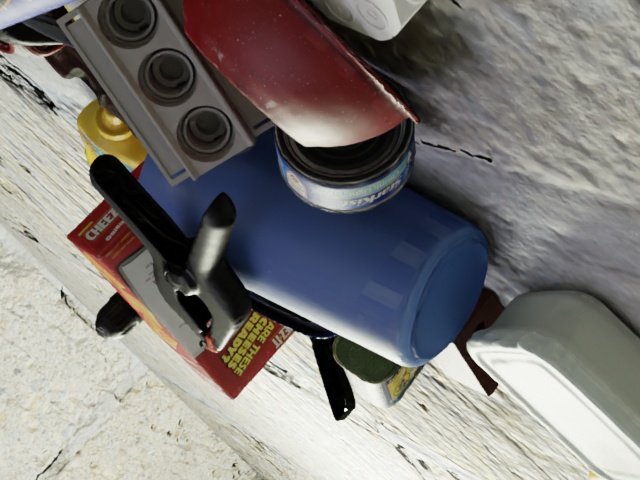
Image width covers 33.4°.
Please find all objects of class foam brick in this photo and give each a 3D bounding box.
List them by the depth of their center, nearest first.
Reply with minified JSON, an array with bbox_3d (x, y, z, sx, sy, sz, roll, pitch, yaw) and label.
[{"bbox_3d":[0.116,0.075,0.836,0.051,0.053,0.078,23,157,47],"label":"foam brick"}]

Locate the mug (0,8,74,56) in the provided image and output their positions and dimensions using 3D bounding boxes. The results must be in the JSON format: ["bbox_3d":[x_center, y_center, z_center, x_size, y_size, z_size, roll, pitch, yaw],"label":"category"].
[{"bbox_3d":[-0.248,-0.204,0.870,0.117,0.081,0.093,47,163,-20],"label":"mug"}]

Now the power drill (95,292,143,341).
[{"bbox_3d":[-0.159,0.015,1.103,0.057,0.184,0.188,41,155,2],"label":"power drill"}]

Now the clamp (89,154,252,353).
[{"bbox_3d":[-0.083,0.016,0.733,0.120,0.039,0.171,19,146,42],"label":"clamp"}]

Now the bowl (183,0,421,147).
[{"bbox_3d":[-0.021,-0.101,0.573,0.162,0.055,0.162,43,-173,-7],"label":"bowl"}]

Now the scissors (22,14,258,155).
[{"bbox_3d":[-0.116,-0.137,0.736,0.202,0.096,0.016,38,-166,6],"label":"scissors"}]

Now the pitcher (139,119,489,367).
[{"bbox_3d":[-0.005,0.001,0.779,0.243,0.145,0.149,28,180,29],"label":"pitcher"}]

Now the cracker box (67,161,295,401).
[{"bbox_3d":[-0.096,0.015,0.959,0.072,0.164,0.213,26,158,48],"label":"cracker box"}]

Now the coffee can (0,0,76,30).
[{"bbox_3d":[-0.215,-0.187,0.685,0.140,0.103,0.102,-15,136,19],"label":"coffee can"}]

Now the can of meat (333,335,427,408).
[{"bbox_3d":[0.062,0.086,0.903,0.057,0.102,0.084,33,164,22],"label":"can of meat"}]

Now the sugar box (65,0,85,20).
[{"bbox_3d":[-0.130,-0.146,0.825,0.093,0.048,0.176,25,161,38],"label":"sugar box"}]

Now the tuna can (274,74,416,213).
[{"bbox_3d":[0.015,-0.061,0.646,0.086,0.086,0.034,35,161,20],"label":"tuna can"}]

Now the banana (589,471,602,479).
[{"bbox_3d":[0.266,0.198,0.850,0.069,0.037,0.198,47,163,-16],"label":"banana"}]

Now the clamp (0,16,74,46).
[{"bbox_3d":[-0.249,-0.200,0.790,0.036,0.164,0.209,27,169,48],"label":"clamp"}]

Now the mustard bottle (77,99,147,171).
[{"bbox_3d":[-0.204,-0.097,1.096,0.096,0.058,0.192,38,164,6],"label":"mustard bottle"}]
